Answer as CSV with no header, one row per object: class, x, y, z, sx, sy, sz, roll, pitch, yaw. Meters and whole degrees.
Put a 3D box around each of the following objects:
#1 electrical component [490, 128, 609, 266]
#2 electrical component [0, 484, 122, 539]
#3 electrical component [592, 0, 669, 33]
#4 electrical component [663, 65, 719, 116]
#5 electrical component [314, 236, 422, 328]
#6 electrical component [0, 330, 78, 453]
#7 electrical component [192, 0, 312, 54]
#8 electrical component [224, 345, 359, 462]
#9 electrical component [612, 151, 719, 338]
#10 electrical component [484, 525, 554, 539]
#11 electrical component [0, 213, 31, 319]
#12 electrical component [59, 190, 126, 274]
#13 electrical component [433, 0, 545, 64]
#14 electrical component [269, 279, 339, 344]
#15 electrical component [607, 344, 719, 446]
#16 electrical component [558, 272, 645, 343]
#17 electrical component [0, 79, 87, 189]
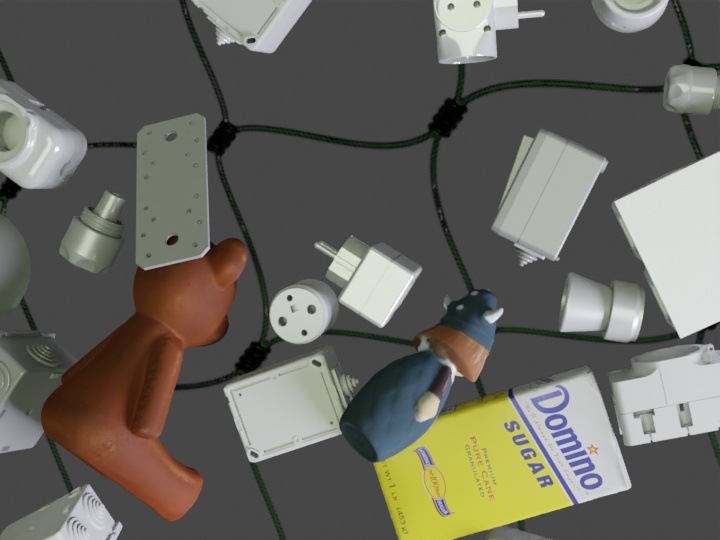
electrical component,0.130,-0.050,0.780,0.061,0.062,0.096,26,98,6
electrical component,-0.244,0.220,0.838,0.100,0.099,0.048,-29,102,9
electrical component,0.195,-0.200,0.766,0.055,0.047,0.055,1,94,8
electrical component,0.251,-0.127,0.770,0.061,0.035,0.035,7,95,5
electrical component,0.000,0.000,0.801,0.077,0.066,0.047,32,98,5
electrical component,-0.271,0.096,0.832,0.048,0.100,0.099,38,99,17
electrical component,-0.075,-0.206,0.802,0.062,0.061,0.096,40,104,4
electrical component,-0.044,0.098,0.817,0.096,0.061,0.061,-20,91,9
electrical component,0.286,-0.042,0.758,0.186,0.060,0.105,-26,90,9
electrical component,0.134,0.259,0.806,0.109,0.056,0.108,15,96,7
electrical component,-0.325,-0.003,0.861,0.099,0.064,0.099,1,93,22
electrical component,-0.204,-0.032,0.840,0.043,0.043,0.062,28,96,5
electrical component,0.094,-0.193,0.782,0.079,0.044,0.077,-3,94,9
electrical component,-0.042,0.031,0.814,0.045,0.055,0.045,1,95,8
electrical component,0.230,0.088,0.781,0.089,0.050,0.055,-12,93,10
electrical component,0.177,0.028,0.788,0.055,0.045,0.045,10,96,7
electrical component,-0.269,-0.107,0.835,0.095,0.059,0.053,36,98,4
